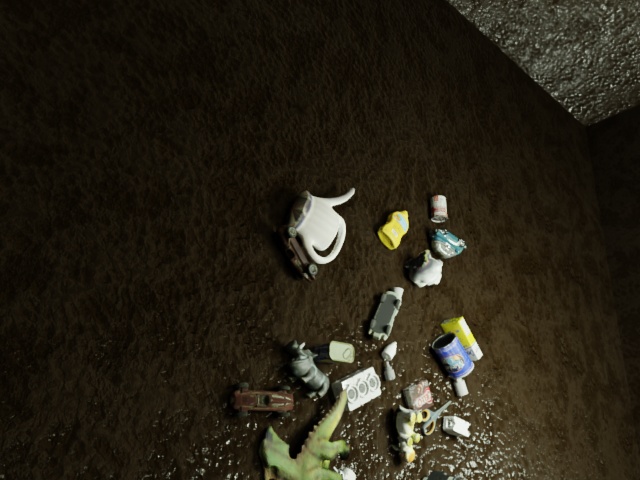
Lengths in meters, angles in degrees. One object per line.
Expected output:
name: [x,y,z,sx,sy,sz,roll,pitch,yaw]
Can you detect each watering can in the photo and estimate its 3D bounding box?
watering can: [0.005,-0.088,1.754,0.222,0.103,0.355,36,53,-25]

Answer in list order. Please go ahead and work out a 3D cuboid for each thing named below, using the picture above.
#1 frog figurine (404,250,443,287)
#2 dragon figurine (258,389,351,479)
frog figurine: [0.427,0.134,2.026,0.138,0.124,0.157,-44,117,-8]
dragon figurine: [-0.052,0.593,1.438,0.241,0.120,0.420,26,54,-21]
